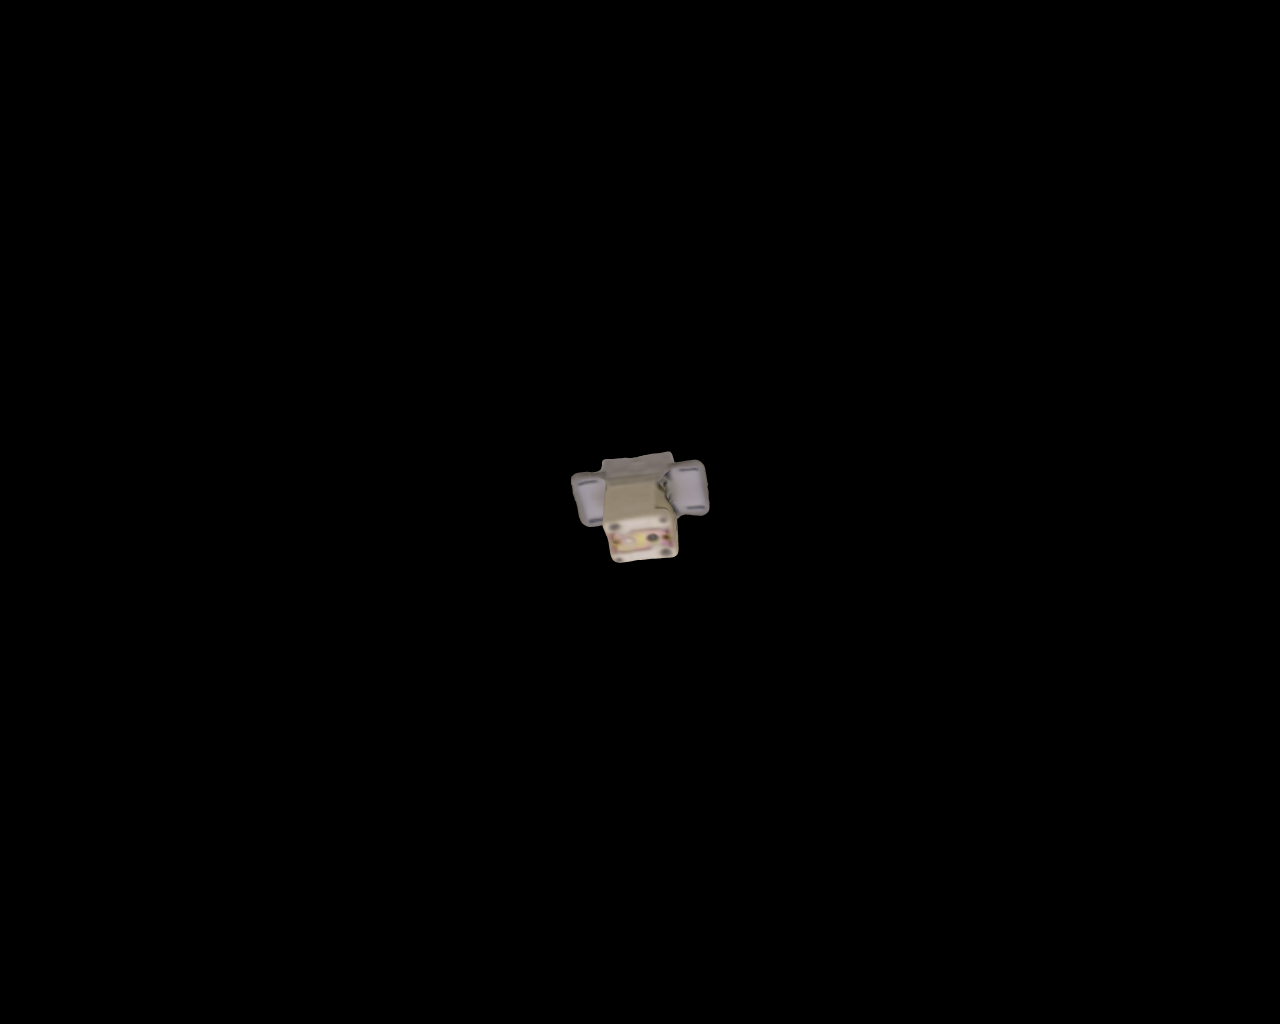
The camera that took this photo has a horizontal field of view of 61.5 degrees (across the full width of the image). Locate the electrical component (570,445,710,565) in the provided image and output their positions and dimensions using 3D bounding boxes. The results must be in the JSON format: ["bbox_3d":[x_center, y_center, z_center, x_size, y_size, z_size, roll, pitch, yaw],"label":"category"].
[{"bbox_3d":[0.001,-0.003,0.650,0.081,0.042,0.064,-7,40,6],"label":"electrical component"}]
